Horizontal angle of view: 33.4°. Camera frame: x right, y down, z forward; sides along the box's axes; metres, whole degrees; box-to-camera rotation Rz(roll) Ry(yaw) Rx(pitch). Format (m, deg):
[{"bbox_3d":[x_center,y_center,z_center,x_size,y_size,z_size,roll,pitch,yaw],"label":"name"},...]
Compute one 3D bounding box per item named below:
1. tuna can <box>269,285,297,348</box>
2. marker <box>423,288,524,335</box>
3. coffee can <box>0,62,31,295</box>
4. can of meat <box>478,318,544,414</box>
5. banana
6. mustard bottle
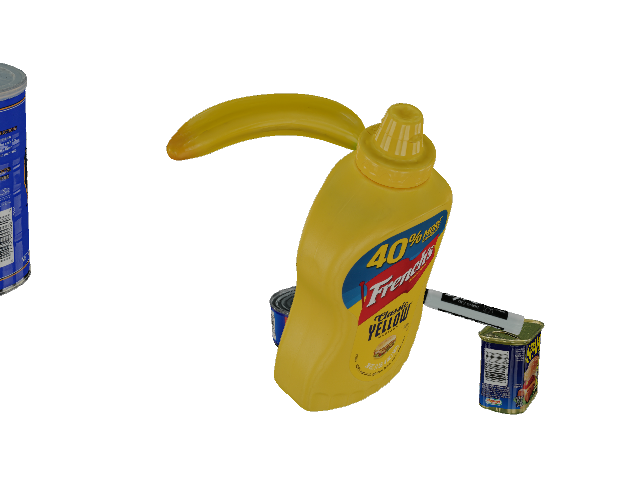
[{"bbox_3d":[0.005,0.059,0.806,0.086,0.034,0.086,-2,13,0],"label":"tuna can"},{"bbox_3d":[0.130,0.062,1.001,0.121,0.020,0.020,17,1,3],"label":"marker"},{"bbox_3d":[-0.247,-0.042,0.713,0.103,0.140,0.103,4,22,-2],"label":"coffee can"},{"bbox_3d":[0.210,0.137,1.180,0.058,0.084,0.102,6,10,23],"label":"can of meat"},{"bbox_3d":[-0.041,-0.100,0.940,0.197,0.069,0.037,-1,-42,-19],"label":"banana"},{"bbox_3d":[0.028,0.007,0.592,0.096,0.192,0.058,-25,52,-34],"label":"mustard bottle"}]
